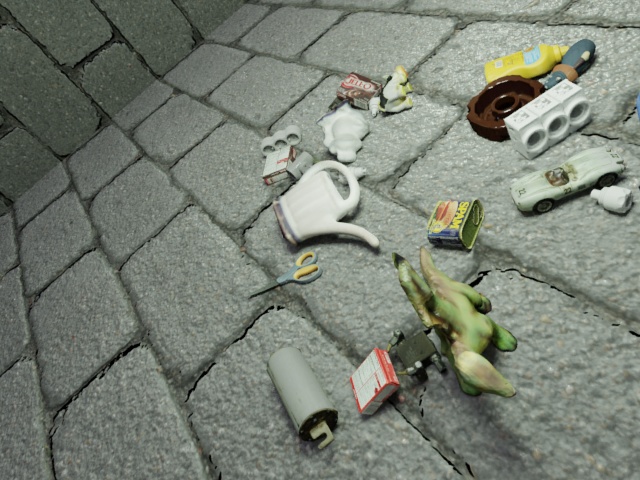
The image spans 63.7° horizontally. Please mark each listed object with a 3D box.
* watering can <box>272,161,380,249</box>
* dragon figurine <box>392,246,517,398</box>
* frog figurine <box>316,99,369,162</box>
[{"bbox_3d":[0.004,-0.062,1.237,0.223,0.102,0.356,-31,43,10],"label":"watering can"},{"bbox_3d":[0.195,0.094,0.831,0.121,0.239,0.419,-36,40,10],"label":"dragon figurine"},{"bbox_3d":[0.076,-0.288,1.433,0.137,0.121,0.161,-25,75,4],"label":"frog figurine"}]
